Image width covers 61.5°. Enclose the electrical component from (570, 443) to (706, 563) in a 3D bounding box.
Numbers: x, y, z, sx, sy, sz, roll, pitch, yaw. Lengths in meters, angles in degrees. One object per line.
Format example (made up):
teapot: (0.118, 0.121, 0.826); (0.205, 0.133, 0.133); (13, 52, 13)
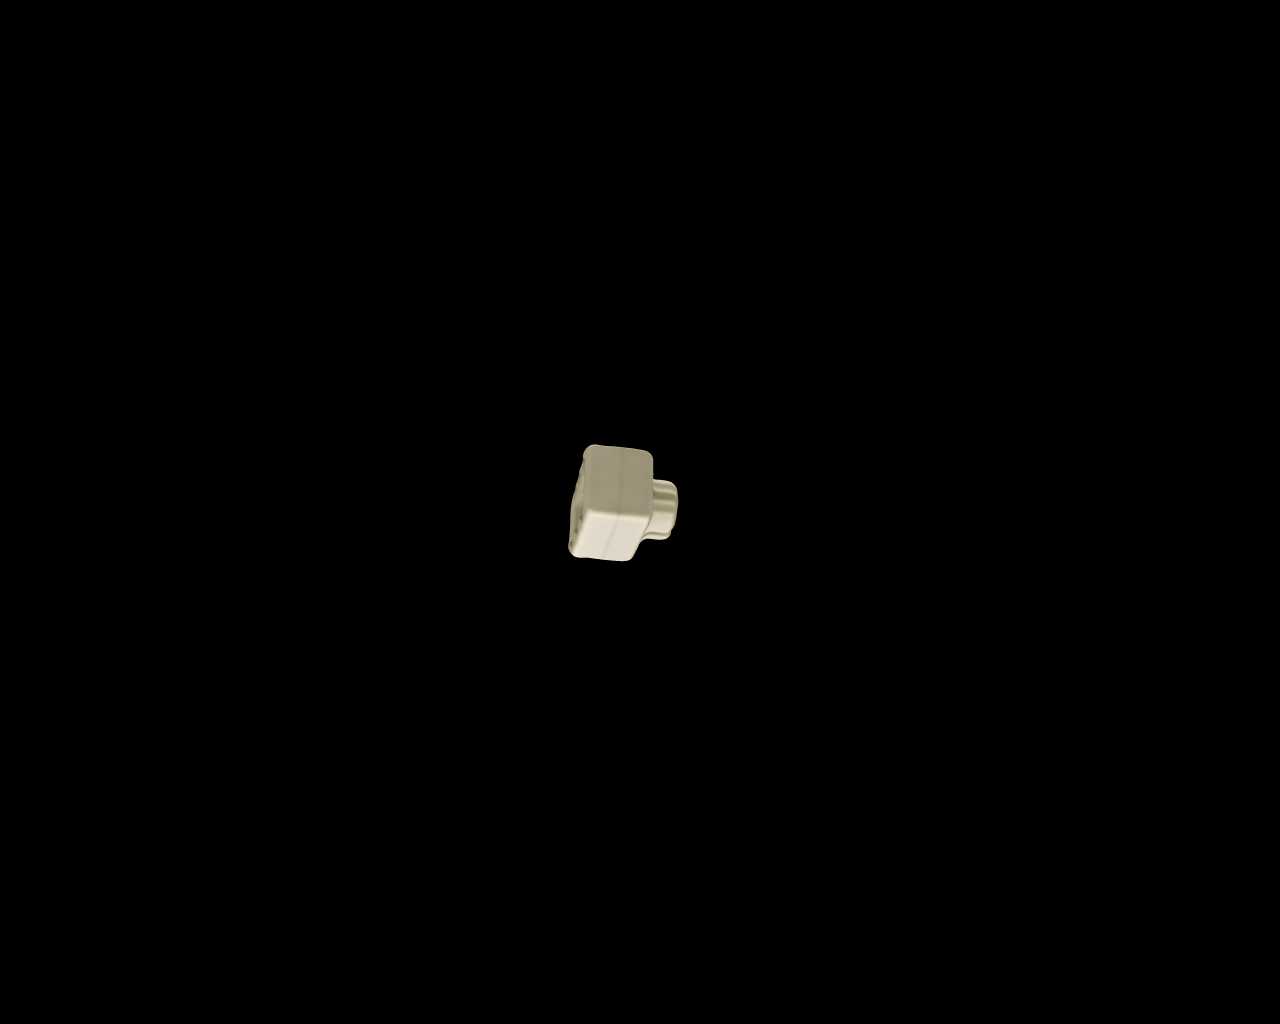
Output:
electrical component: (0.001, -0.003, 0.650); (0.077, 0.047, 0.065); (5, -28, -10)
